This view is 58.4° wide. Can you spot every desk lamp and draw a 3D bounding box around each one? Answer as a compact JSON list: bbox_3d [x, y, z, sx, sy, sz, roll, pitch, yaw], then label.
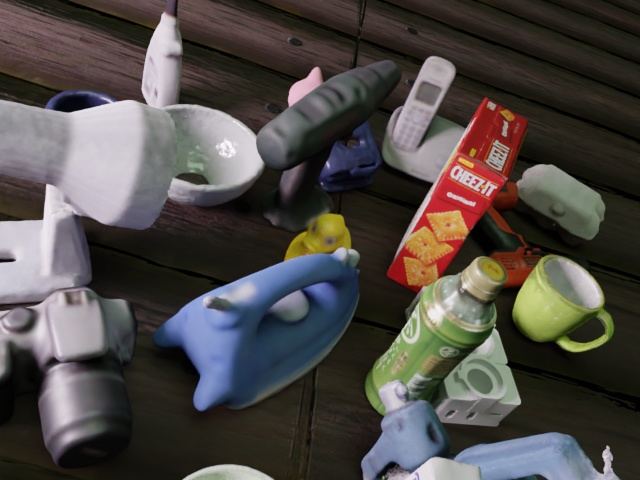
[{"bbox_3d":[-0.250,-0.039,0.539,0.204,0.213,0.117,-4,50,-27],"label":"desk lamp"}]

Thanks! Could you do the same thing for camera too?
[{"bbox_3d":[-0.220,0.117,0.484,0.143,0.101,0.136,-7,51,-29],"label":"camera"}]

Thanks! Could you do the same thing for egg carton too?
[{"bbox_3d":[0.397,-0.061,0.955,0.150,0.069,0.107,36,44,11],"label":"egg carton"}]

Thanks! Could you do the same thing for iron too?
[{"bbox_3d":[-0.031,0.063,0.591,0.259,0.141,0.118,-23,60,-38],"label":"iron"}]

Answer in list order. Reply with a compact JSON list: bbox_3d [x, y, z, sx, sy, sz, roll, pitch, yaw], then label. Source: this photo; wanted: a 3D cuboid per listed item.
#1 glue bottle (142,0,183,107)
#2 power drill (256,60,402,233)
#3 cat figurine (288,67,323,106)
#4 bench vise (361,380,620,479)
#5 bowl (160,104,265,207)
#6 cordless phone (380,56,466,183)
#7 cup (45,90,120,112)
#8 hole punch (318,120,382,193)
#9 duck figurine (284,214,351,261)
[{"bbox_3d":[-0.214,-0.259,0.798,0.037,0.173,0.078,-12,54,-32],"label":"glue bottle"},{"bbox_3d":[0.002,-0.117,0.731,0.075,0.208,0.230,39,45,16],"label":"power drill"},{"bbox_3d":[-0.004,-0.211,0.885,0.128,0.117,0.067,-23,60,-38],"label":"cat figurine"},{"bbox_3d":[0.124,0.200,0.470,0.207,0.219,0.122,37,45,13],"label":"bench vise"},{"bbox_3d":[-0.158,-0.097,0.738,0.168,0.074,0.167,13,44,-12],"label":"bowl"},{"bbox_3d":[0.187,-0.183,0.895,0.147,0.185,0.094,18,43,-7],"label":"cordless phone"},{"bbox_3d":[-0.284,-0.110,0.680,0.091,0.095,0.118,27,43,3],"label":"cup"},{"bbox_3d":[0.037,-0.135,0.849,0.109,0.091,0.101,-15,56,-34],"label":"hole punch"},{"bbox_3d":[0.006,0.003,0.707,0.077,0.086,0.105,39,45,15],"label":"duck figurine"}]
